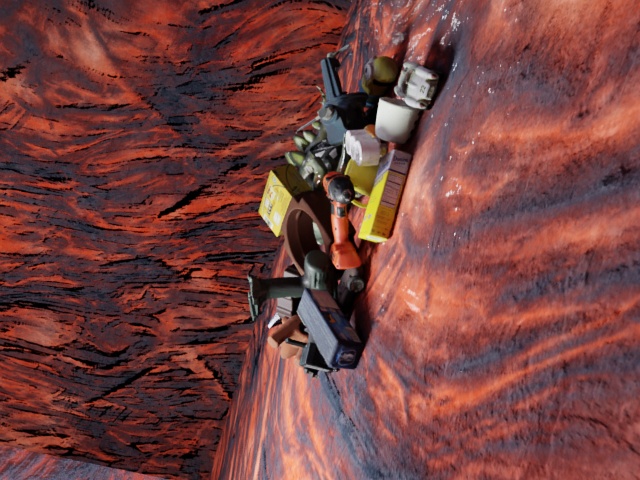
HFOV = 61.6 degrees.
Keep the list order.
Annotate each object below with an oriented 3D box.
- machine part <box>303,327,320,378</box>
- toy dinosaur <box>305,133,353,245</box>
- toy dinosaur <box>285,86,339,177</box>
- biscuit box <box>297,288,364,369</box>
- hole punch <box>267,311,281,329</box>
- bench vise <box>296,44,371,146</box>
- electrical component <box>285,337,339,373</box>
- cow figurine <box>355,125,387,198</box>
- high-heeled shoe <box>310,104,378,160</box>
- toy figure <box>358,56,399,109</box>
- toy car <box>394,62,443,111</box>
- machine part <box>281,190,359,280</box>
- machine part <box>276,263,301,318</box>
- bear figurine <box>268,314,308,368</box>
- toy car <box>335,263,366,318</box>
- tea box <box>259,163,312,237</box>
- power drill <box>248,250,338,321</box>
[{"bbox_3d":[-0.006,0.241,1.215,0.039,0.084,0.139,-16,58,54],"label":"machine part"},{"bbox_3d":[0.023,-0.106,1.386,0.131,0.192,0.405,-37,-1,-24],"label":"toy dinosaur"},{"bbox_3d":[-0.015,-0.245,1.727,0.105,0.198,0.470,-105,30,-67],"label":"toy dinosaur"},{"bbox_3d":[0.017,0.173,1.071,0.203,0.059,0.062,53,128,57],"label":"biscuit box"},{"bbox_3d":[-0.086,0.221,1.574,0.142,0.092,0.115,6,-79,-70],"label":"hole punch"},{"bbox_3d":[0.042,-0.355,1.342,0.129,0.223,0.240,-15,87,41],"label":"bench vise"},{"bbox_3d":[-0.019,0.245,1.144,0.075,0.119,0.048,135,150,-67],"label":"electrical component"},{"bbox_3d":[0.114,-0.187,1.278,0.098,0.068,0.167,111,172,-66],"label":"cow figurine"},{"bbox_3d":[0.066,-0.304,1.504,0.248,0.145,0.086,115,167,-51],"label":"high-heeled shoe"},{"bbox_3d":[0.149,-0.414,1.412,0.180,0.089,0.082,103,155,-71],"label":"toy figure"},{"bbox_3d":[0.189,-0.304,1.051,0.202,0.056,0.073,-95,23,-67],"label":"toy car"},{"bbox_3d":[-0.003,-0.004,1.295,0.201,0.087,0.200,55,147,23],"label":"machine part"},{"bbox_3d":[-0.048,0.135,1.435,0.179,0.056,0.179,-36,-45,-46],"label":"machine part"},{"bbox_3d":[-0.072,0.264,1.370,0.132,0.120,0.195,-50,-2,-33],"label":"bear figurine"},{"bbox_3d":[0.047,0.137,1.154,0.089,0.053,0.202,-101,30,-65],"label":"toy car"},{"bbox_3d":[-0.092,-0.100,1.375,0.098,0.068,0.169,53,145,19],"label":"tea box"},{"bbox_3d":[-0.057,0.123,1.203,0.231,0.207,0.086,94,169,-49],"label":"power drill"}]
